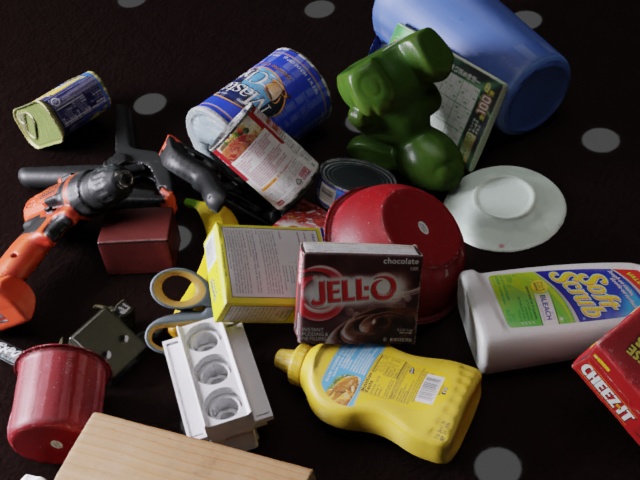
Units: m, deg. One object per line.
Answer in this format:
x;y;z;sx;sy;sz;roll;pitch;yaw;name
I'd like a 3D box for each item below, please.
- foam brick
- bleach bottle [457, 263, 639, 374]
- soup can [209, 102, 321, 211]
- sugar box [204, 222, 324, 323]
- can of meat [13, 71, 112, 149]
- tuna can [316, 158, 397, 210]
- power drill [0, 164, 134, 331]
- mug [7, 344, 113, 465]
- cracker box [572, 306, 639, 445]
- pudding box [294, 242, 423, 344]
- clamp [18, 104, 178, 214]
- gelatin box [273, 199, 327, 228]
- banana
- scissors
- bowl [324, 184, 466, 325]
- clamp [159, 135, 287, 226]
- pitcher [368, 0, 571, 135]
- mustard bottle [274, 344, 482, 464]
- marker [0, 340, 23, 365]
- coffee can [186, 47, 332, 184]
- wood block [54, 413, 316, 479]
-0.194;0.001;1.156;0.078;0.051;0.053;-3;45;6;foam brick
0.265;0.060;1.021;0.250;0.068;0.102;-10;49;-3;bleach bottle
-0.058;-0.088;1.138;0.102;0.069;0.068;42;53;-13;soup can
-0.020;0.034;1.049;0.176;0.048;0.093;4;57;-24;sugar box
-0.313;-0.160;1.302;0.083;0.057;0.102;-40;20;-31;can of meat
0.039;-0.056;1.166;0.086;0.034;0.086;8;29;-5;tuna can
-0.286;0.005;1.116;0.185;0.057;0.187;-18;33;46;power drill
-0.253;0.160;0.998;0.117;0.093;0.081;-26;45;28;mug
0.353;0.104;0.927;0.213;0.072;0.164;-34;74;-21;cracker box
0.035;0.049;0.986;0.113;0.090;0.039;0;21;-8;pudding box
-0.246;-0.077;1.248;0.164;0.036;0.210;-35;48;-21;clamp
-0.007;0.001;1.140;0.089;0.030;0.073;28;57;31;gelatin box
-0.118;0.023;1.137;0.070;0.037;0.197;-19;42;19;banana
-0.083;0.057;1.075;0.201;0.016;0.096;-17;80;-12;scissors
0.087;0.001;1.056;0.162;0.055;0.162;15;53;-21;bowl
-0.113;-0.064;1.182;0.039;0.120;0.172;-55;47;8;clamp
0.173;-0.224;1.273;0.144;0.149;0.243;-17;48;-29;pitcher
0.045;0.135;0.985;0.192;0.058;0.096;15;49;21;mustard bottle
-0.317;0.116;1.088;0.121;0.020;0.020;20;53;26;marker
-0.070;-0.145;1.239;0.103;0.103;0.140;32;58;32;coffee can
-0.111;0.227;0.901;0.206;0.091;0.090;10;49;18;wood block
